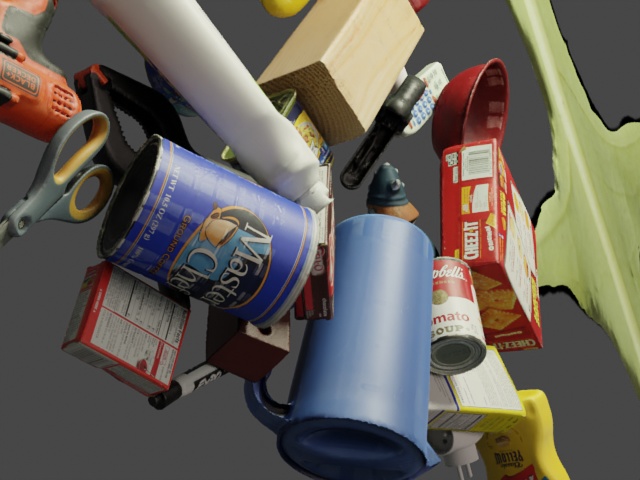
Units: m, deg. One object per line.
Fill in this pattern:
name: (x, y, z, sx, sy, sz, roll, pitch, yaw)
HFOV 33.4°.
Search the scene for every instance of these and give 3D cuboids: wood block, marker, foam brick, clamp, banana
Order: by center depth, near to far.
marker: (-0.099, 0.112, 0.883, 0.120, 0.020, 0.020, -23, 95, -54)
clamp: (-0.135, -0.051, 0.886, 0.210, 0.036, 0.164, 48, 49, -26)
foam brick: (-0.061, 0.070, 0.902, 0.053, 0.051, 0.078, 26, 40, -28)
wood block: (0.024, -0.188, 1.107, 0.090, 0.091, 0.205, 56, 39, -24)
banana: (-0.021, -0.277, 1.112, 0.037, 0.070, 0.197, 24, 37, 7)
clamp: (0.073, -0.123, 1.154, 0.039, 0.120, 0.171, 40, 29, 0)

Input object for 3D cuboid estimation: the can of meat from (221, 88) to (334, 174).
can of meat: (-0.036, -0.080, 1.013, 0.084, 0.058, 0.102, 54, 41, -28)

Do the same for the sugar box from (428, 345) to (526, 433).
sugar box: (0.131, 0.151, 1.112, 0.175, 0.048, 0.093, 10, 45, -38)

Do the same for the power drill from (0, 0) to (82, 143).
power drill: (-0.246, -0.181, 0.774, 0.184, 0.057, 0.187, 29, 57, -49)

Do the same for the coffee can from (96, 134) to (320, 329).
coffee can: (-0.085, -0.005, 0.819, 0.140, 0.103, 0.102, 26, 54, -21)

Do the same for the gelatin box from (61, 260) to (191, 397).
gelatin box: (-0.148, 0.069, 0.822, 0.089, 0.030, 0.073, 36, 49, -33)

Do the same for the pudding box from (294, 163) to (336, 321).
pudding box: (-0.006, 0.001, 0.938, 0.113, 0.039, 0.090, -91, 178, -48)

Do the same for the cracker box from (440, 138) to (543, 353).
cracker box: (0.198, 0.013, 1.230, 0.213, 0.072, 0.164, 54, 34, -52)

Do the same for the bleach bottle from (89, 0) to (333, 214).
bleach bottle: (-0.079, -0.120, 0.864, 0.251, 0.068, 0.102, 50, 2, -3)

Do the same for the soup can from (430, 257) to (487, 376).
soup can: (0.128, 0.077, 1.080, 0.068, 0.069, 0.102, 39, 33, -38)

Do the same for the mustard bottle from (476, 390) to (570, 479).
mustard bottle: (0.231, 0.269, 1.197, 0.058, 0.096, 0.191, -17, 90, -55)

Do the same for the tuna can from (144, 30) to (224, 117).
tuna can: (-0.116, -0.154, 0.955, 0.086, 0.034, 0.086, 25, 57, -46)

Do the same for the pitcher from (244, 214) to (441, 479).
pitcher: (0.033, 0.094, 0.990, 0.149, 0.145, 0.242, 56, 34, -44)

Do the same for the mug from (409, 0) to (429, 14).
mug: (0.078, -0.293, 1.215, 0.081, 0.093, 0.117, 59, 9, -28)

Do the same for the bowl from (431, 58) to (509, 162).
bowl: (0.178, -0.144, 1.296, 0.161, 0.055, 0.162, -40, 137, -52)

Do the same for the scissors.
scissors: (-0.209, -0.008, 0.779, 0.201, 0.016, 0.096, -59, 154, -24)
